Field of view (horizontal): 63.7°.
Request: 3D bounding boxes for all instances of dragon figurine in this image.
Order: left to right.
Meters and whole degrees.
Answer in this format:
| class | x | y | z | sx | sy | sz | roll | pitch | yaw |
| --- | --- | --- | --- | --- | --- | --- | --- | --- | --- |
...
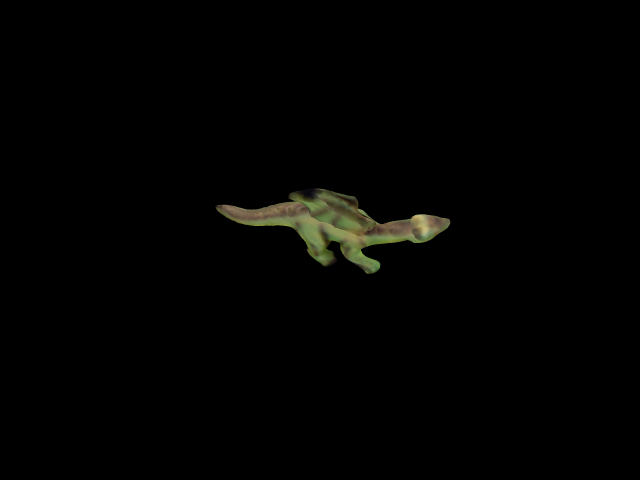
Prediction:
| class | x | y | z | sx | sy | sz | roll | pitch | yaw |
| --- | --- | --- | --- | --- | --- | --- | --- | --- | --- |
| dragon figurine | 0.003 | -0.043 | 0.850 | 0.410 | 0.124 | 0.239 | 10 | -17 | 3 |
